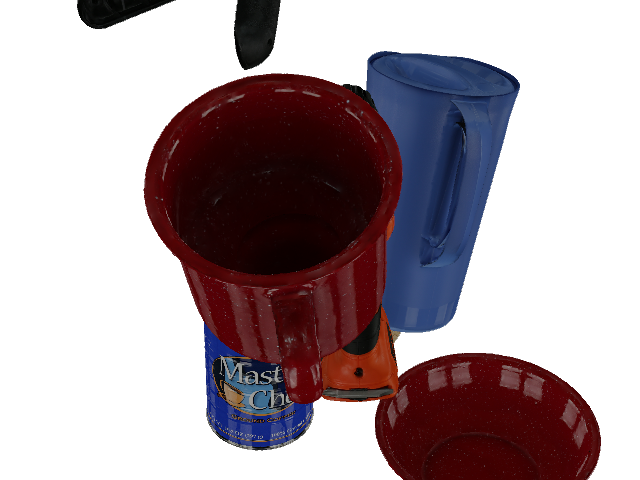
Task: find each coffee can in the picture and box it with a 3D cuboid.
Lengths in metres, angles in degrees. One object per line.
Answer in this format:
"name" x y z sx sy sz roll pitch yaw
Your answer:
"coffee can" -0.055 0.105 0.975 0.103 0.140 0.103 1 34 -1

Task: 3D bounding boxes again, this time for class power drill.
"power drill" 0.022 0.003 0.743 0.057 0.188 0.184 -2 32 3

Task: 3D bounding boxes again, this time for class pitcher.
"pitcher" 0.093 -0.038 0.957 0.145 0.243 0.149 20 27 24

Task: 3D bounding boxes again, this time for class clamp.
"clamp" -0.034 -0.151 0.574 0.120 0.171 0.039 31 -28 28

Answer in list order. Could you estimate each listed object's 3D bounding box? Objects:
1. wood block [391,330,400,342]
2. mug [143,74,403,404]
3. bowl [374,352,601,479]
"wood block" -0.017 0.058 1.179 0.206 0.091 0.090 12 23 18
"mug" -0.013 0.007 0.409 0.093 0.117 0.081 -11 -31 -3
"bowl" 0.120 0.154 0.784 0.162 0.055 0.162 -1 35 0
